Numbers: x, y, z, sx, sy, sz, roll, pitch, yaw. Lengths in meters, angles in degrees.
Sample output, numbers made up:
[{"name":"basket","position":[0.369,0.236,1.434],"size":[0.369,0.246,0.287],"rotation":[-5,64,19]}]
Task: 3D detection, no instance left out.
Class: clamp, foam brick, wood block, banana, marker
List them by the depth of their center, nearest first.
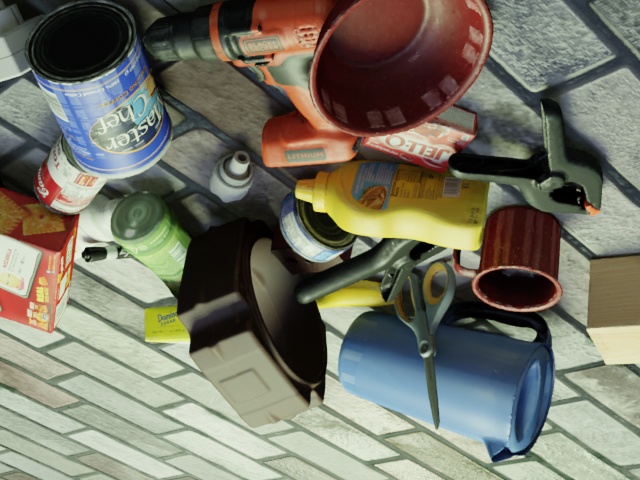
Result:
[{"name":"clamp","position":[0.219,-0.073,1.010],"size":[0.171,0.039,0.120],"rotation":[18,146,-32]},{"name":"wood block","position":[0.398,0.070,1.133],"size":[0.206,0.090,0.090],"rotation":[-7,145,28]},{"name":"clamp","position":[0.092,0.016,1.168],"size":[0.210,0.036,0.164],"rotation":[-35,156,28]},{"name":"foam brick","position":[-0.008,0.001,1.204],"size":[0.078,0.051,0.053],"rotation":[-7,143,29]},{"name":"marker","position":[-0.230,0.013,1.274],"size":[0.120,0.020,0.020],"rotation":[-5,167,-44]},{"name":"banana","position":[0.005,0.073,1.332],"size":[0.198,0.037,0.069],"rotation":[-13,154,36]}]

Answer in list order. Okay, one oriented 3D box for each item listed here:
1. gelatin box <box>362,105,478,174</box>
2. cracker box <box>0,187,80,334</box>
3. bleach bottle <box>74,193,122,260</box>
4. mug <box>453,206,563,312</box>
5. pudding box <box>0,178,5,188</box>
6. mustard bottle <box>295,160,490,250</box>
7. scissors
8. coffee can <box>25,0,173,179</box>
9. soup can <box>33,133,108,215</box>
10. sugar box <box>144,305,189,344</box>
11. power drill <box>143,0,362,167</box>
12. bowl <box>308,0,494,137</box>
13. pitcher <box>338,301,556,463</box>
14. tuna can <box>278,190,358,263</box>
[{"name":"gelatin box","position":[0.095,-0.104,1.018],"size":[0.089,0.030,0.073],"rotation":[20,148,-11]},{"name":"cracker box","position":[-0.391,0.006,1.229],"size":[0.213,0.072,0.164],"rotation":[19,139,-1]},{"name":"bleach bottle","position":[-0.324,-0.006,1.298],"size":[0.251,0.068,0.102],"rotation":[-13,141,31]},{"name":"mug","position":[0.199,0.018,1.127],"size":[0.117,0.081,0.093],"rotation":[3,148,14]},{"name":"pudding box","position":[-0.423,-0.077,1.237],"size":[0.090,0.039,0.113],"rotation":[10,148,6]},{"name":"mustard bottle","position":[0.070,-0.040,1.066],"size":[0.192,0.096,0.058],"rotation":[7,132,9]},{"name":"scissors","position":[0.133,0.106,1.205],"size":[0.016,0.202,0.096],"rotation":[23,125,-38]},{"name":"coffee can","position":[-0.203,-0.139,0.999],"size":[0.103,0.102,0.140],"rotation":[5,148,11]},{"name":"soup can","position":[-0.262,-0.078,1.151],"size":[0.068,0.068,0.102],"rotation":[25,146,-20]},{"name":"sugar box","position":[-0.139,0.105,1.314],"size":[0.093,0.048,0.176],"rotation":[-4,174,14]},{"name":"power drill","position":[-0.048,-0.144,0.978],"size":[0.185,0.057,0.187],"rotation":[-2,146,21]},{"name":"bowl","position":[0.058,-0.163,0.877],"size":[0.162,0.055,0.162],"rotation":[-15,140,-13]},{"name":"pitcher","position":[0.152,0.152,1.273],"size":[0.243,0.149,0.145],"rotation":[13,110,31]},{"name":"tuna can","position":[0.000,-0.022,1.132],"size":[0.086,0.086,0.034],"rotation":[28,143,-24]}]
